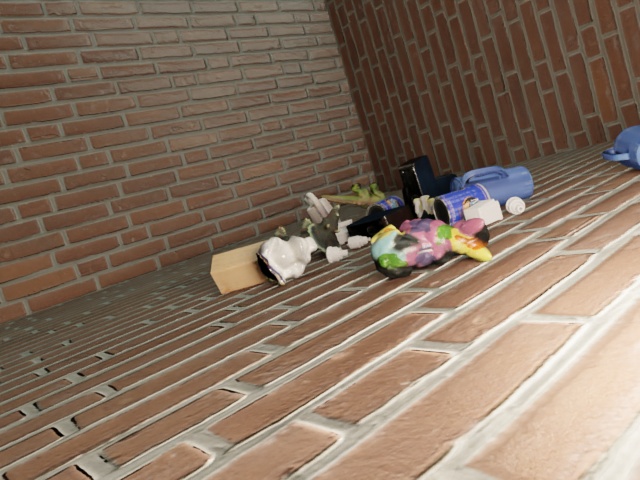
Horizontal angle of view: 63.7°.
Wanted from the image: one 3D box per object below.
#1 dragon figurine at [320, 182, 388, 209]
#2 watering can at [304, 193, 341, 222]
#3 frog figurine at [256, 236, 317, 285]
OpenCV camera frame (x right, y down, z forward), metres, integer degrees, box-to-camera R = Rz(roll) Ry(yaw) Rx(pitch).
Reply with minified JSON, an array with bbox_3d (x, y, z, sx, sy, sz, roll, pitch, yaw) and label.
[{"bbox_3d":[0.227,-0.151,2.257,0.411,0.120,0.247,-7,29,-17],"label":"dragon figurine"},{"bbox_3d":[0.007,-0.114,2.263,0.104,0.223,0.348,-35,6,-3],"label":"watering can"},{"bbox_3d":[-0.092,0.041,1.443,0.162,0.138,0.120,-40,-14,-27],"label":"frog figurine"}]
